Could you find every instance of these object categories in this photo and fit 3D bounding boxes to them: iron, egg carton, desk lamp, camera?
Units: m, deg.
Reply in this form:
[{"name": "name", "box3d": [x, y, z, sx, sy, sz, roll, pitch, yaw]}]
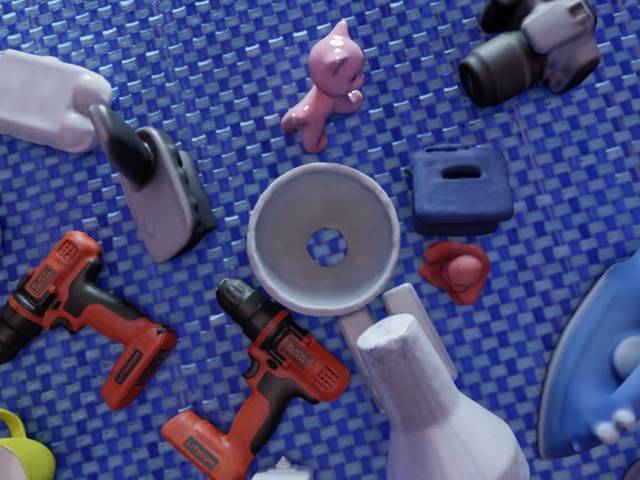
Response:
[{"name": "iron", "box3d": [0.312, 0.127, 0.568, 0.118, 0.141, 0.258, 34, 86, 8]}, {"name": "egg carton", "box3d": [-0.330, -0.167, 0.693, 0.150, 0.069, 0.107, 14, 84, 6]}, {"name": "desk lamp", "box3d": [0.091, 0.147, 0.546, 0.118, 0.213, 0.203, -27, 81, 1]}, {"name": "camera", "box3d": [0.222, -0.223, 0.641, 0.137, 0.101, 0.143, -29, 81, 0]}]

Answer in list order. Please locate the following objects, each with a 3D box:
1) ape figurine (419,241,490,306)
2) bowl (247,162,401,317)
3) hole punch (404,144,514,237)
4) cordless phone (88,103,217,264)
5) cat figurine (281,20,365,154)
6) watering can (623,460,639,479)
[{"name": "ape figurine", "box3d": [0.151, 0.033, 0.618, 0.076, 0.092, 0.078, -17, 81, 2]}, {"name": "bowl", "box3d": [0.006, 0.002, 0.642, 0.167, 0.075, 0.167, -1, 83, 4]}, {"name": "hole punch", "box3d": [0.150, -0.059, 0.630, 0.108, 0.091, 0.101, -2, 82, 4]}, {"name": "cordless phone", "box3d": [-0.189, -0.057, 0.609, 0.094, 0.185, 0.147, -27, 81, 1]}, {"name": "cat figurine", "box3d": [0.006, -0.173, 0.643, 0.067, 0.118, 0.128, 38, 87, 8]}, {"name": "watering can", "box3d": [0.364, 0.259, 0.520, 0.101, 0.194, 0.173, 7, 83, 6]}]
